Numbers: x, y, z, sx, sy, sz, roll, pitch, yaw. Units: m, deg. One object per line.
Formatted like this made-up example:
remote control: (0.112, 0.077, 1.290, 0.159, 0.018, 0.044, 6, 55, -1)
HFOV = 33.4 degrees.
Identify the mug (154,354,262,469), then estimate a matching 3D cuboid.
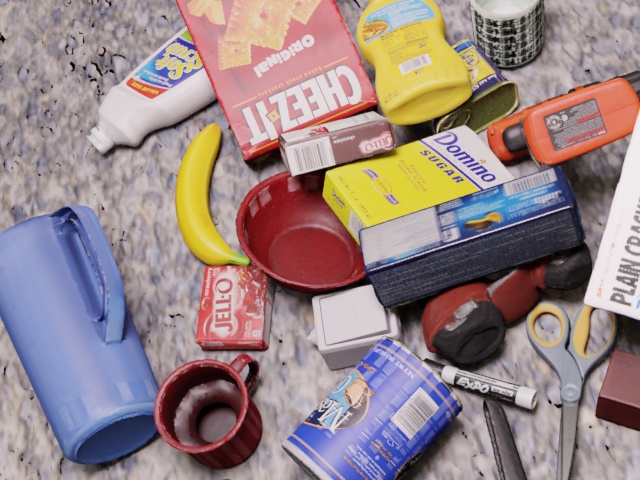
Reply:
mug: (-0.098, 0.164, 1.041, 0.093, 0.081, 0.117, 25, 71, 24)

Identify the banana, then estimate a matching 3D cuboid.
banana: (-0.128, -0.044, 1.190, 0.069, 0.037, 0.198, -9, 60, -11)

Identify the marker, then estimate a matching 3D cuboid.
marker: (0.148, 0.137, 1.022, 0.121, 0.020, 0.020, 14, 66, 29)

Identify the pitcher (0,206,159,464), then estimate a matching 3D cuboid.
pitcher: (-0.244, 0.094, 1.084, 0.145, 0.149, 0.243, -28, 63, -4)

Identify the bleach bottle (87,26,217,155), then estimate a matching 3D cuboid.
bleach bottle: (-0.164, -0.185, 1.258, 0.250, 0.068, 0.103, -40, 61, -6)

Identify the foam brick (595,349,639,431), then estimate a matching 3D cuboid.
foam brick: (0.297, 0.142, 0.973, 0.078, 0.051, 0.053, 17, 64, 21)

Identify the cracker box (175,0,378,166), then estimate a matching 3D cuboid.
cracker box: (-0.050, -0.213, 1.186, 0.164, 0.072, 0.214, -23, 89, 1)

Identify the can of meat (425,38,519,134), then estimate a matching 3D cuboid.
can of meat: (0.152, -0.162, 1.169, 0.102, 0.057, 0.084, -31, 57, -4)

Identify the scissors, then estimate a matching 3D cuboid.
scissors: (0.220, 0.134, 1.007, 0.096, 0.016, 0.201, 17, 62, 26)

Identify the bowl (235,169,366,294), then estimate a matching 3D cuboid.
bowl: (-0.007, 0.001, 1.106, 0.162, 0.055, 0.162, 3, 49, -4)

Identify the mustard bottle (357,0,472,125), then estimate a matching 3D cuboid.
mustard bottle: (0.091, -0.214, 1.151, 0.096, 0.058, 0.192, -21, 54, 7)

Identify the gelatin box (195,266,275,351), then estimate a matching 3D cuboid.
gelatin box: (-0.088, 0.071, 1.118, 0.073, 0.030, 0.089, -1, 62, 13)

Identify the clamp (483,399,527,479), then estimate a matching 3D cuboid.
clamp: (0.177, 0.248, 0.953, 0.210, 0.036, 0.164, 31, 67, 23)

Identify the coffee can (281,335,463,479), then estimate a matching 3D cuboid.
coffee can: (0.048, 0.174, 0.987, 0.103, 0.102, 0.140, 38, 76, 28)

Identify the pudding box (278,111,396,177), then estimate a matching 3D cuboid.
pudding box: (0.016, -0.102, 1.113, 0.113, 0.090, 0.039, -13, 102, -4)

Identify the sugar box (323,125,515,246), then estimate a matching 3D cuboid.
sugar box: (0.102, -0.054, 1.096, 0.176, 0.048, 0.093, -22, 56, -21)

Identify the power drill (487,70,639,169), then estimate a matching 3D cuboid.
power drill: (0.260, -0.123, 1.054, 0.184, 0.187, 0.057, -22, 93, 7)
